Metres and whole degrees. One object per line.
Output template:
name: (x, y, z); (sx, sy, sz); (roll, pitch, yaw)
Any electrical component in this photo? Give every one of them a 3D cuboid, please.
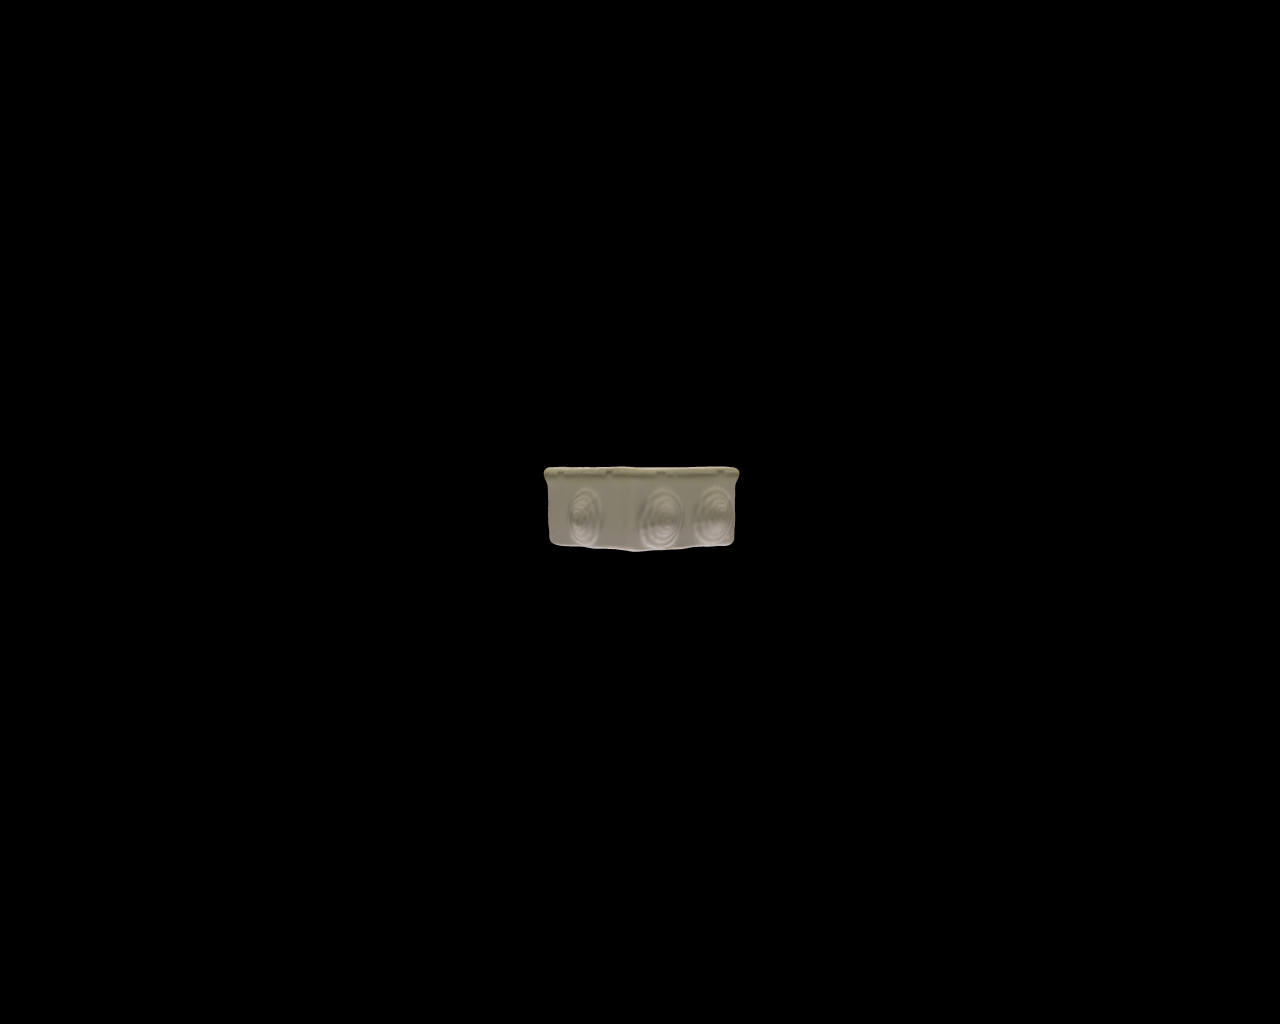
electrical component: (0.001, -0.003, 0.650); (0.100, 0.048, 0.099); (-2, 3, -40)
